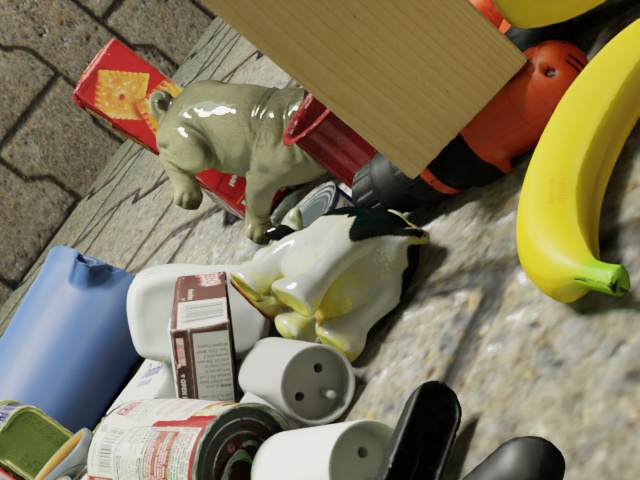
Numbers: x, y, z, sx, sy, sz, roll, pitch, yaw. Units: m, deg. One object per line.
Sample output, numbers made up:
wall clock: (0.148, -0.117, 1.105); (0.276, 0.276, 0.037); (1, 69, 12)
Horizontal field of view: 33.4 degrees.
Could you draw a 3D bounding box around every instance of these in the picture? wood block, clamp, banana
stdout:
wood block: (-0.001, -0.139, 0.565); (0.091, 0.206, 0.090); (-47, 22, 14)
clamp: (0.021, 0.129, 0.413); (0.171, 0.039, 0.120); (-52, 6, 4)
banana: (0.128, -0.037, 0.492); (0.070, 0.037, 0.197); (-14, 38, 38)

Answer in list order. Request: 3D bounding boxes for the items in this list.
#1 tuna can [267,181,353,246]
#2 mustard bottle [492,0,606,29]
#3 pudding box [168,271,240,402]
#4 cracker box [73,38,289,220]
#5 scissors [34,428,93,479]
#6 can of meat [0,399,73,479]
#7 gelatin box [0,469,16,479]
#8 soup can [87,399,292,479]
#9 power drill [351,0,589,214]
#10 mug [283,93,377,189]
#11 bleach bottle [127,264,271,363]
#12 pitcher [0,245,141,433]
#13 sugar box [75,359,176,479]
tuna can: (-0.005, 0.001, 0.774); (0.086, 0.033, 0.086); (-46, 16, 18)
mustard bottle: (0.123, -0.192, 0.618); (0.096, 0.058, 0.191); (-33, 30, 14)
pudding box: (-0.072, 0.078, 0.682); (0.039, 0.090, 0.113); (-6, 15, -3)
cracker box: (-0.140, -0.105, 1.053); (0.072, 0.213, 0.164); (-54, 16, -2)
scissors: (-0.227, 0.220, 0.765); (0.202, 0.016, 0.096); (-49, 18, 5)
can of meat: (-0.235, 0.180, 0.896); (0.057, 0.102, 0.084); (-56, 18, -22)
gelatin box: (-0.249, 0.217, 0.870); (0.030, 0.089, 0.073); (-58, 17, -24)
soup can: (-0.068, 0.118, 0.558); (0.102, 0.068, 0.068); (-7, 44, 47)
power drill: (0.104, -0.105, 0.669); (0.185, 0.057, 0.187); (-29, 30, 45)
mug: (0.028, -0.076, 0.765); (0.117, 0.081, 0.093); (-25, 31, 57)
bleach bottle: (-0.104, 0.049, 0.865); (0.251, 0.102, 0.068); (-168, 75, -81)
pitcher: (-0.258, 0.141, 1.028); (0.145, 0.149, 0.242); (-5, 50, 49)
sugar box: (-0.152, 0.168, 0.795); (0.176, 0.048, 0.093); (-52, 16, -13)
